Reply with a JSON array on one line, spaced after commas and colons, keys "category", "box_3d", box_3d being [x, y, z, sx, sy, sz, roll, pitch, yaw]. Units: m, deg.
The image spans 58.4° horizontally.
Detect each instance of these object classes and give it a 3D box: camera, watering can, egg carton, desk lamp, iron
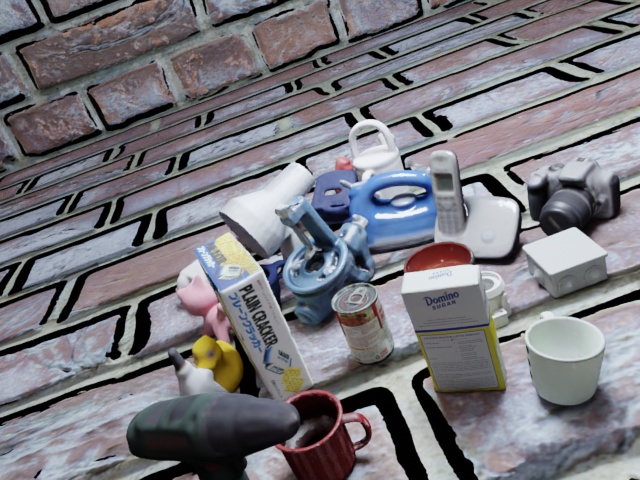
[{"category": "camera", "box_3d": [0.404, -0.070, 0.953, 0.142, 0.101, 0.137, 11, 41, 45]}, {"category": "watering can", "box_3d": [0.121, -0.166, 1.212, 0.101, 0.194, 0.173, -16, 28, 9]}, {"category": "egg carton", "box_3d": [-0.209, 0.072, 1.146, 0.107, 0.069, 0.150, 11, 42, 45]}, {"category": "desk lamp", "box_3d": [-0.057, -0.021, 1.054, 0.203, 0.214, 0.117, -34, 31, -23]}, {"category": "iron", "box_3d": [0.165, -0.075, 1.078, 0.257, 0.142, 0.118, -12, 29, 17]}]

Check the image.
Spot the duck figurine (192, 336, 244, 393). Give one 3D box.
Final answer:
[{"category": "duck figurine", "box_3d": [-0.168, 0.187, 0.897, 0.077, 0.086, 0.104, -15, 29, 11]}]

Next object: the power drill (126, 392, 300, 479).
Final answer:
[{"category": "power drill", "box_3d": [-0.092, 0.244, 0.617, 0.228, 0.209, 0.076, -5, 32, 28]}]

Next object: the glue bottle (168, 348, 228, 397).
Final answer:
[{"category": "glue bottle", "box_3d": [-0.159, 0.209, 0.762, 0.037, 0.173, 0.078, -1, 34, 32]}]

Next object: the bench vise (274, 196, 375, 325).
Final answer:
[{"category": "bench vise", "box_3d": [-0.002, 0.004, 0.966, 0.121, 0.220, 0.208, -5, 32, 27]}]

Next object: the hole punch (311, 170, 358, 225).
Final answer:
[{"category": "hole punch", "box_3d": [0.038, -0.093, 1.248, 0.108, 0.091, 0.101, -5, 32, 27]}]

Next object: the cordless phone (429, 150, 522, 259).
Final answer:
[{"category": "cordless phone", "box_3d": [0.251, -0.062, 0.950, 0.147, 0.185, 0.094, 3, 36, 37]}]

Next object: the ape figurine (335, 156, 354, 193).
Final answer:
[{"category": "ape figurine", "box_3d": [0.061, -0.150, 1.333, 0.076, 0.092, 0.078, -1, 34, 32]}]

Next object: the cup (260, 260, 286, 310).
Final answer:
[{"category": "cup", "box_3d": [-0.094, 0.097, 0.998, 0.118, 0.095, 0.091, -37, 32, -28]}]

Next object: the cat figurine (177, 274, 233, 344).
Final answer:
[{"category": "cat figurine", "box_3d": [-0.195, 0.117, 1.005, 0.067, 0.118, 0.127, -36, 32, -26]}]
